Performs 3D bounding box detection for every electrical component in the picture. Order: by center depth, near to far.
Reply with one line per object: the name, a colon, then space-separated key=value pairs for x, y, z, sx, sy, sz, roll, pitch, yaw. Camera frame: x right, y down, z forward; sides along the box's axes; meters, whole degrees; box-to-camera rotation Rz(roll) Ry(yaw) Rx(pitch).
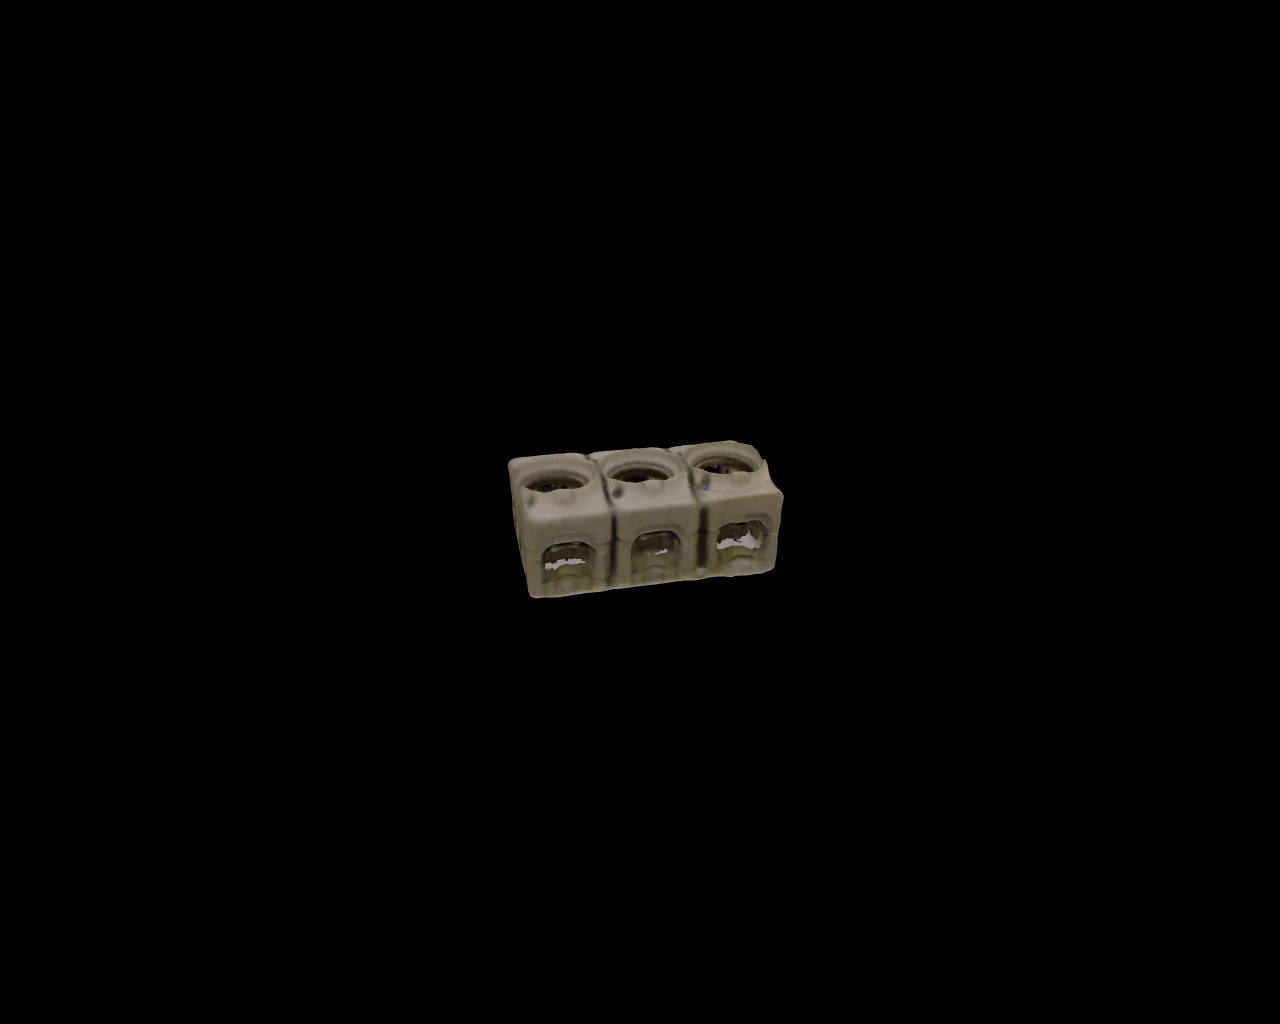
electrical component: x=0.001 y=-0.003 z=0.650 sx=0.150 sy=0.061 sz=0.090 roll=-6 pitch=28 yaw=-12
